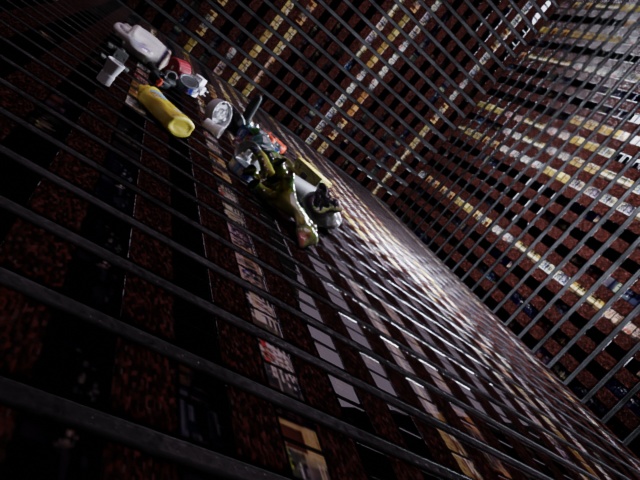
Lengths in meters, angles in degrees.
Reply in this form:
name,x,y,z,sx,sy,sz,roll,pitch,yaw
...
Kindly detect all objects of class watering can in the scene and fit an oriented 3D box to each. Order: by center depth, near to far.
name,x,y,z,sx,sy,sz,roll,pitch,yaw
watering can,-0.674,-0.747,1.957,0.222,0.103,0.354,35,12,-27

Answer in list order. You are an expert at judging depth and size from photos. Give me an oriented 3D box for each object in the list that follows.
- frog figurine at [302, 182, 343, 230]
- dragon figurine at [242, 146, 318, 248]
name,x,y,z,sx,sy,sz,roll,pitch,yaw
frog figurine,0.005,-0.081,1.612,0.138,0.125,0.156,34,-28,15
dragon figurine,-0.091,-0.106,1.387,0.238,0.122,0.418,57,4,-31
